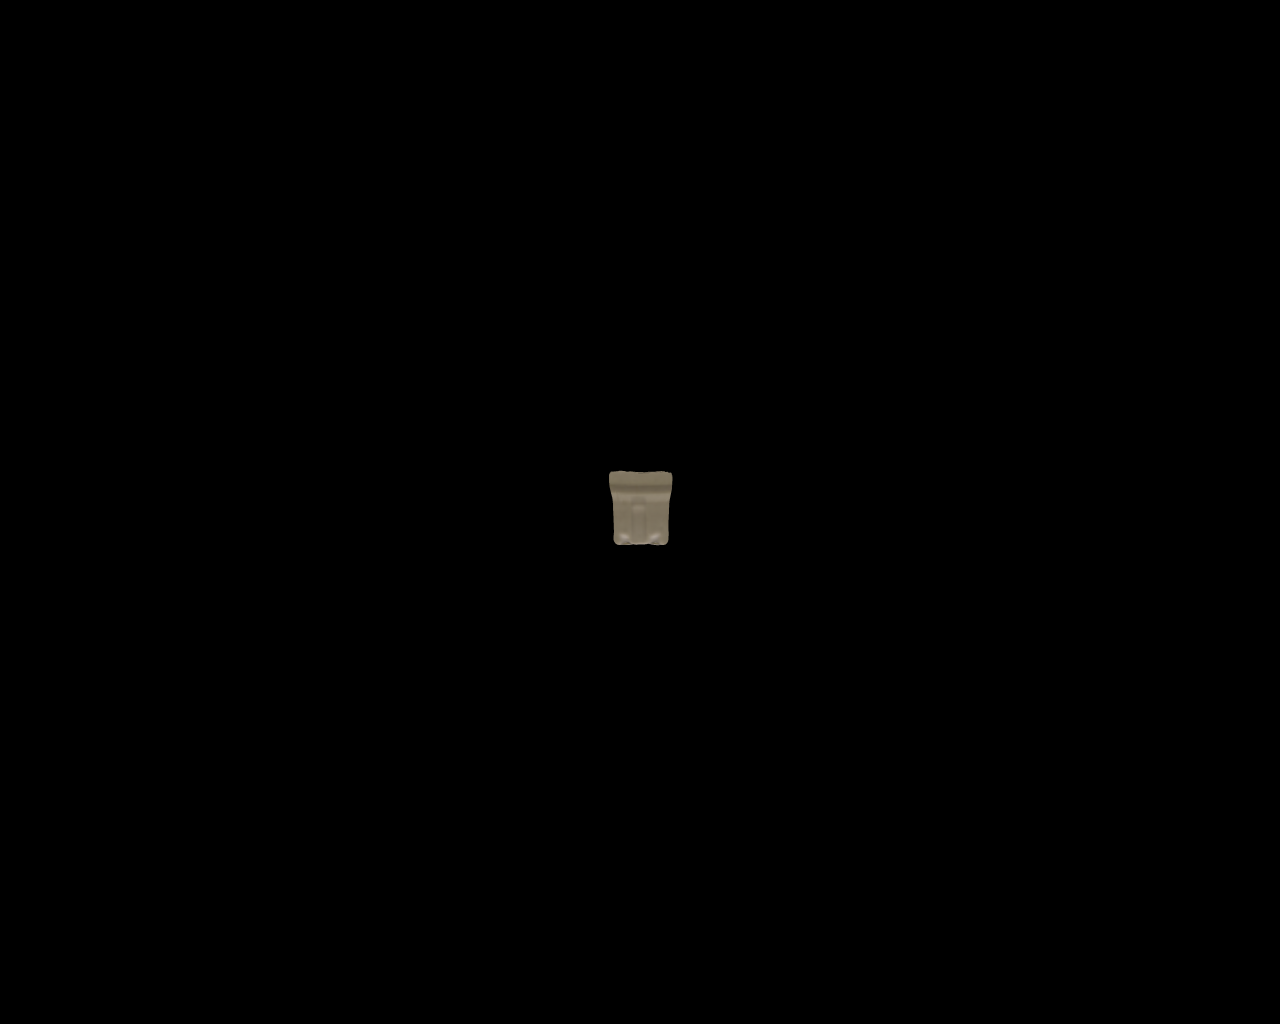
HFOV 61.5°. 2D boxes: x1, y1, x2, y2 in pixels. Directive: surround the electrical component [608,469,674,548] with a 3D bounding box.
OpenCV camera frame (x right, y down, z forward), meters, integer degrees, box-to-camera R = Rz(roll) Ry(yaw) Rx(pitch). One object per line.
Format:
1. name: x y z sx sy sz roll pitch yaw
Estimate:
1. electrical component: 0.001 -0.003 0.650 0.040 0.046 0.040 0 4 0
